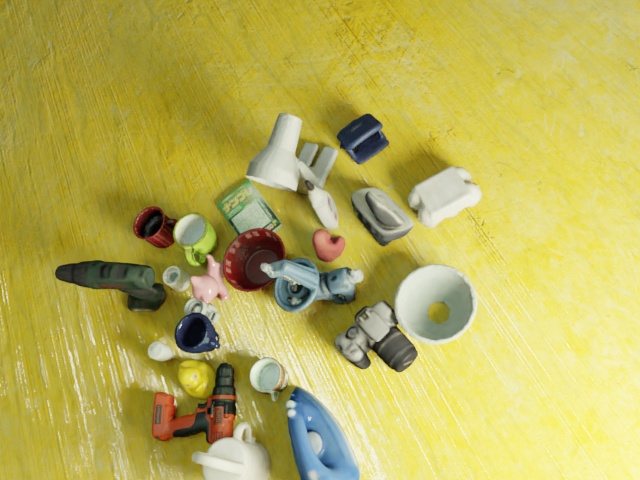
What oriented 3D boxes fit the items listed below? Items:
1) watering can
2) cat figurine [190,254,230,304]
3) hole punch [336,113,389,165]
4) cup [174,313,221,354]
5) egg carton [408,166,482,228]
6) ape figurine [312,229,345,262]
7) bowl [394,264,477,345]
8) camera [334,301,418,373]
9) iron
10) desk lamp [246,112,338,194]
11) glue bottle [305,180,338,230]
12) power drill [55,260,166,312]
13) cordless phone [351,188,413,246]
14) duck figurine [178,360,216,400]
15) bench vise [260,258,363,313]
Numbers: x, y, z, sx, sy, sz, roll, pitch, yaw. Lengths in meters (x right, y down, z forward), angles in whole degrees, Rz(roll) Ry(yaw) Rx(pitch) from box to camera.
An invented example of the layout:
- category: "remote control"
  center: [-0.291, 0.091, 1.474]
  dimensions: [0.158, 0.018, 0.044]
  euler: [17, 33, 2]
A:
- category: "watering can"
  center: [-0.179, 0.447, 1.118]
  dimensions: [0.100, 0.194, 0.173]
  euler: [-12, 63, 15]
- category: "cat figurine"
  center: [-0.261, 0.096, 1.350]
  dimensions: [0.067, 0.118, 0.128]
  euler: [-2, 66, 19]
- category: "hole punch"
  center: [0.097, -0.256, 1.394]
  dimensions: [0.108, 0.091, 0.101]
  euler: [-36, 60, 2]
- category: "cup"
  center: [-0.259, 0.225, 1.305]
  dimensions: [0.117, 0.095, 0.092]
  euler: [21, 75, 27]
- category: "egg carton"
  center: [0.275, -0.096, 1.270]
  dimensions: [0.150, 0.070, 0.107]
  euler: [-30, 60, 5]
- category: "ape figurine"
  center: [0.012, 0.005, 1.307]
  dimensions: [0.077, 0.092, 0.076]
  euler: [26, 78, 28]
- category: "bowl"
  center: [0.240, 0.138, 1.174]
  dimensions: [0.167, 0.075, 0.167]
  euler: [-8, 65, 17]
- category: "camera"
  center: [0.120, 0.212, 1.169]
  dimensions: [0.143, 0.101, 0.136]
  euler: [-43, 60, -2]
- category: "iron"
  center: [-0.021, 0.393, 1.116]
  dimensions: [0.118, 0.142, 0.258]
  euler: [-30, 60, 5]
- category: "desk lamp"
  center: [-0.068, -0.188, 1.352]
  dimensions: [0.117, 0.214, 0.203]
  euler: [16, 73, 26]
- category: "glue bottle"
  center: [-0.001, -0.091, 1.307]
  dimensions: [0.037, 0.173, 0.078]
  euler: [-17, 62, 12]
- category: "power drill"
  center: [-0.479, 0.107, 1.372]
  dimensions: [0.229, 0.209, 0.075]
  euler: [-4, 66, 19]
- category: "cordless phone"
  center: [0.122, -0.079, 1.251]
  dimensions: [0.094, 0.185, 0.147]
  euler: [-41, 60, -1]
- category: "duck figurine"
  center: [-0.286, 0.307, 1.283]
  dimensions: [0.104, 0.086, 0.077]
  euler: [38, 84, 30]
- category: "bench vise"
  center: [-0.024, 0.073, 1.215]
  dimensions: [0.207, 0.220, 0.121]
  euler: [-27, 60, 7]
